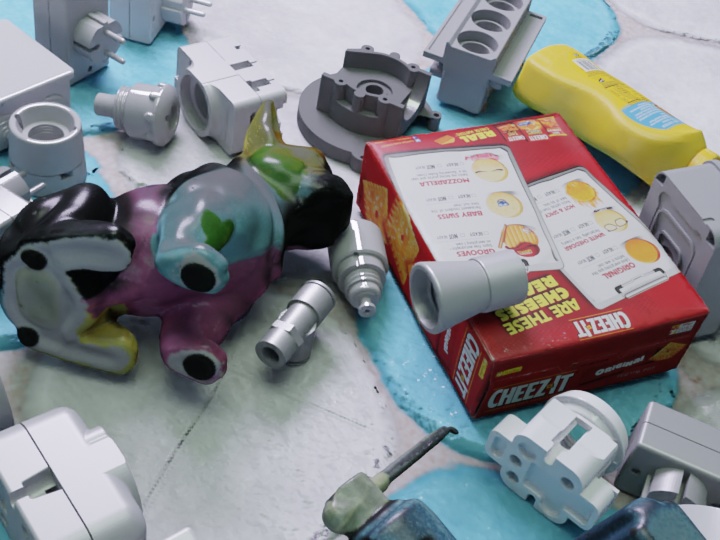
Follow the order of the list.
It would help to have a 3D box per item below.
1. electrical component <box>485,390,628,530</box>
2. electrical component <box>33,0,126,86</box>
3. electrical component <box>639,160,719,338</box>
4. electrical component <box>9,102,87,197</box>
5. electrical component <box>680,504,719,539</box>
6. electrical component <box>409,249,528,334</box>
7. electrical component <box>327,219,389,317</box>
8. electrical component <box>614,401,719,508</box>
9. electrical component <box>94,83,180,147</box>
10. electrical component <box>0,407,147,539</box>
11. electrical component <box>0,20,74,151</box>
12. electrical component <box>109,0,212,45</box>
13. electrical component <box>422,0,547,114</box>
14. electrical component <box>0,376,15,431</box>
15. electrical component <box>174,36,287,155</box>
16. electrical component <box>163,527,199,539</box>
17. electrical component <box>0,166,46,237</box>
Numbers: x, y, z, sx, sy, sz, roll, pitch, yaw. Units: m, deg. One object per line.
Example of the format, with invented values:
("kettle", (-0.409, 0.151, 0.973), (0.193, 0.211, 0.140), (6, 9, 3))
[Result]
("electrical component", (0.124, 0.109, 0.646), (0.078, 0.058, 0.057), (37, 52, 23))
("electrical component", (-0.215, -0.188, 0.854), (0.076, 0.083, 0.047), (31, 47, 18))
("electrical component", (0.237, -0.012, 0.755), (0.057, 0.113, 0.078), (-11, 48, -18))
("electrical component", (-0.226, -0.088, 0.775), (0.055, 0.047, 0.055), (7, 44, -6))
("electrical component", (0.202, 0.172, 0.573), (0.099, 0.099, 0.064), (18, 50, 6))
("electrical component", (0.068, 0.010, 0.651), (0.065, 0.044, 0.044), (-13, 49, -20))
("electrical component", (0.000, 0.000, 0.741), (0.040, 0.040, 0.078), (1, 44, -11))
("electrical component", (0.190, 0.131, 0.646), (0.066, 0.047, 0.076), (23, 46, 10))
("electrical component", (-0.172, -0.123, 0.826), (0.062, 0.048, 0.048), (11, 43, 8))
("electrical component", (-0.155, 0.123, 0.571), (0.059, 0.053, 0.095), (-22, 54, -31))
("electrical component", (-0.277, -0.137, 0.813), (0.100, 0.048, 0.100), (37, 49, 24))
("electrical component", (-0.168, -0.236, 0.940), (0.076, 0.047, 0.083), (15, 44, 3))
("electrical component", (0.109, -0.195, 0.949), (0.079, 0.063, 0.121), (21, 44, 9))
("electrical component", (-0.228, 0.072, 0.607), (0.047, 0.055, 0.055), (-19, 52, -24))
("electrical component", (-0.107, -0.138, 0.851), (0.056, 0.050, 0.089), (-21, 53, -30))
("electrical component", (-0.096, 0.181, 0.531), (0.066, 0.047, 0.076), (-24, 68, -32))
("electrical component", (-0.248, -0.045, 0.727), (0.083, 0.047, 0.076), (31, 46, 19))
